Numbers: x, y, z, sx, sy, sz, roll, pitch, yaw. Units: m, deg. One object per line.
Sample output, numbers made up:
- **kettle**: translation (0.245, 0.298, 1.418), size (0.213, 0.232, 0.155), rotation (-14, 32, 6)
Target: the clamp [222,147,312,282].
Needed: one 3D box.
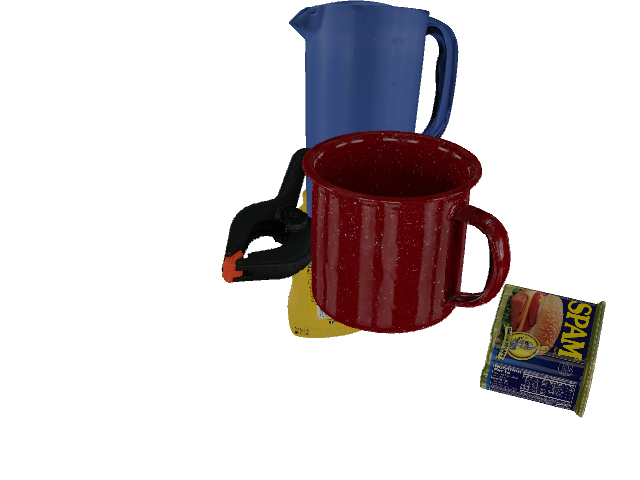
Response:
- **clamp**: translation (-0.029, -0.022, 0.971), size (0.171, 0.039, 0.120), rotation (-25, 54, -32)

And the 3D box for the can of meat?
- **can of meat**: translation (0.181, 0.086, 0.870), size (0.084, 0.057, 0.102), rotation (12, 40, 14)

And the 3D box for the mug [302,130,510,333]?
- **mug**: translation (0.046, -0.001, 0.562), size (0.117, 0.081, 0.093), rotation (18, 31, 30)

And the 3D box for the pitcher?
- **pitcher**: translation (0.054, -0.133, 1.150), size (0.149, 0.243, 0.144), rotation (7, 11, 26)

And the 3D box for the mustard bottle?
- **mustard bottle**: translation (0.005, 0.015, 1.215), size (0.096, 0.192, 0.058), rotation (-6, 23, -3)
